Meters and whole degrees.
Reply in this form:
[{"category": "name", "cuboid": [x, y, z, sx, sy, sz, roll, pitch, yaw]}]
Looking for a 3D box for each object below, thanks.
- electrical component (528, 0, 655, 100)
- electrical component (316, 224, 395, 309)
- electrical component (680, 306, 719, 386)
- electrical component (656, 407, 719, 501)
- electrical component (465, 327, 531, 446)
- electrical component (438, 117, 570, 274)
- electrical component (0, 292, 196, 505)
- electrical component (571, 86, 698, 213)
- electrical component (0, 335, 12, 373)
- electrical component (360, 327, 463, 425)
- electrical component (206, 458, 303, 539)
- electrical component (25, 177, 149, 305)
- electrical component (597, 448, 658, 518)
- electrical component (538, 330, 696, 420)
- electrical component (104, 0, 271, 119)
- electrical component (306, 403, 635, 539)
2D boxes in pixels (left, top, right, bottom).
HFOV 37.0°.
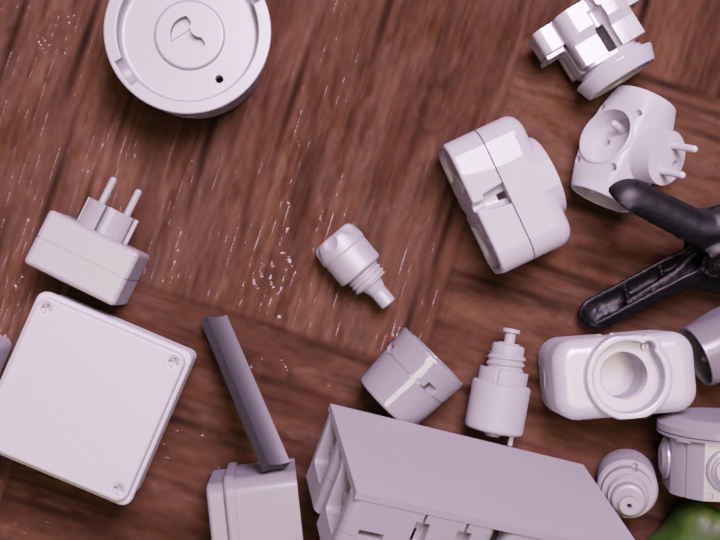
[{"category": "electrical component", "cuboid": [0.164, -0.154, 0.737, 0.078, 0.058, 0.057, -31, 87, -3]}, {"category": "electrical component", "cuboid": [0.000, 0.000, 0.737, 0.035, 0.035, 0.061, -40, 93, -3]}, {"category": "electrical component", "cuboid": [0.272, 0.062, 0.742, 0.077, 0.043, 0.079, -22, 98, -3]}, {"category": "electrical component", "cuboid": [0.240, 0.122, 0.721, 0.080, 0.080, 0.051, 1, 93, -2]}, {"category": "electrical component", "cuboid": [0.097, 0.079, 0.736, 0.040, 0.040, 0.078, 11, 88, -2]}, {"category": "electrical component", "cuboid": [0.101, -0.052, 0.733, 0.059, 0.054, 0.095, -25, 89, -3]}, {"category": "electrical component", "cuboid": [-0.180, 0.084, 0.717, 0.109, 0.056, 0.108, 23, 88, -1]}, {"category": "electrical component", "cuboid": [0.192, -0.079, 0.727, 0.044, 0.079, 0.077, 27, 87, -38]}, {"category": "electrical component", "cuboid": [-0.319, 0.114, 0.709, 0.105, 0.060, 0.186, 22, 88, -1]}, {"category": "electrical component", "cuboid": [0.034, 0.074, 0.727, 0.055, 0.055, 0.047, 44, 91, 0]}, {"category": "electrical component", "cuboid": [-0.065, 0.185, 0.708, 0.057, 0.078, 0.113, -6, 89, -4]}, {"category": "electrical component", "cuboid": [-0.174, -0.024, 0.725, 0.066, 0.047, 0.076, 26, 88, -1]}, {"category": "electrical component", "cuboid": [0.179, 0.147, 0.721, 0.040, 0.078, 0.040, 1, 95, 12]}, {"category": "electrical component", "cuboid": [0.175, 0.070, 0.729, 0.095, 0.059, 0.053, -4, 89, -2]}, {"category": "electrical component", "cuboid": [-0.113, -0.153, 0.724, 0.108, 0.060, 0.108, 0, 88, -2]}, {"category": "electrical component", "cuboid": [0.066, 0.155, 0.675, 0.186, 0.105, 0.060, 16, 107, -15]}]
